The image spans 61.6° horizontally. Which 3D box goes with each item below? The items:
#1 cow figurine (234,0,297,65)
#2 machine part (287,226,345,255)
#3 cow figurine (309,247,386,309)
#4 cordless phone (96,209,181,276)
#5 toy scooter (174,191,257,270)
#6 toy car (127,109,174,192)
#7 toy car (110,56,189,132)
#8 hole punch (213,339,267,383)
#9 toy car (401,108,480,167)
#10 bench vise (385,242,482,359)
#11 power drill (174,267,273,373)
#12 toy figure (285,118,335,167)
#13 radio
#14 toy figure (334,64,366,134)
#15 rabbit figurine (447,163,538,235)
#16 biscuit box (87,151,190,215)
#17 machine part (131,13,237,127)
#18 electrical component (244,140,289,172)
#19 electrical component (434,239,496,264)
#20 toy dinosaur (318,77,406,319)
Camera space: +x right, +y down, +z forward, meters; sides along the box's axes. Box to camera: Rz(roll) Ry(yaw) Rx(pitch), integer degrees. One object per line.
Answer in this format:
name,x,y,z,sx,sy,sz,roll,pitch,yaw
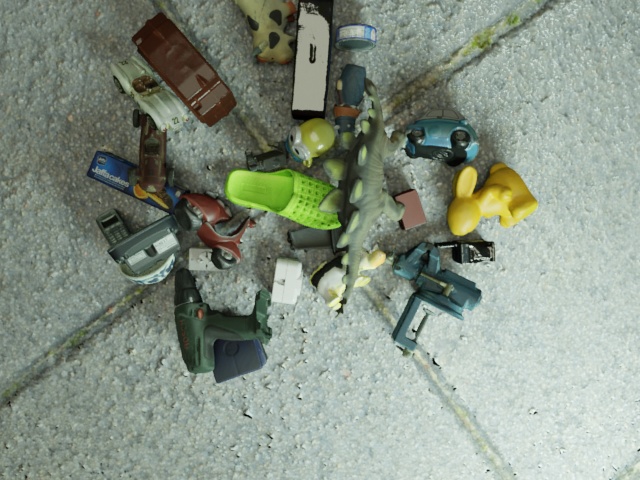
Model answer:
cow figurine,-0.115,-0.451,1.107,0.127,0.085,0.194,-32,97,-5
machine part,-0.002,-0.004,1.170,0.139,0.039,0.084,-4,99,-2
cow figurine,0.059,0.063,1.158,0.167,0.068,0.098,-43,68,6
cordless phone,-0.384,-0.027,1.121,0.146,0.184,0.088,-33,136,-17
toy scooter,-0.208,-0.036,1.129,0.135,0.075,0.184,-39,92,-36
toy car,-0.344,-0.194,1.107,0.089,0.053,0.202,0,71,-9
toy car,-0.350,-0.297,1.097,0.073,0.056,0.202,-35,73,-31
hole punch,-0.183,0.240,1.163,0.142,0.092,0.115,-20,91,4
toy car,0.255,-0.223,1.133,0.162,0.109,0.103,10,72,9
bench vise,0.214,0.131,1.147,0.224,0.129,0.240,26,88,-3
power drill,-0.207,0.153,1.121,0.207,0.086,0.232,-8,70,5
toy figure,-0.023,-0.200,1.082,0.089,0.180,0.082,-45,96,-1
radio,-0.016,-0.359,1.092,0.073,0.131,0.229,5,95,-1
toy figure,0.063,-0.290,1.138,0.064,0.058,0.154,12,100,4
rabbit figurine,0.341,-0.081,1.130,0.173,0.122,0.162,-30,90,2
biscuit box,-0.384,-0.120,1.140,0.203,0.059,0.062,25,94,-3
machine part,-0.262,-0.324,1.054,0.087,0.201,0.201,-40,95,-1
electrical component,-0.112,-0.176,1.133,0.102,0.078,0.045,-18,110,-16
electrical component,0.310,0.025,1.160,0.119,0.075,0.047,-5,95,-5
toy dinosaur,0.079,-0.085,1.066,0.105,0.198,0.470,5,97,36
